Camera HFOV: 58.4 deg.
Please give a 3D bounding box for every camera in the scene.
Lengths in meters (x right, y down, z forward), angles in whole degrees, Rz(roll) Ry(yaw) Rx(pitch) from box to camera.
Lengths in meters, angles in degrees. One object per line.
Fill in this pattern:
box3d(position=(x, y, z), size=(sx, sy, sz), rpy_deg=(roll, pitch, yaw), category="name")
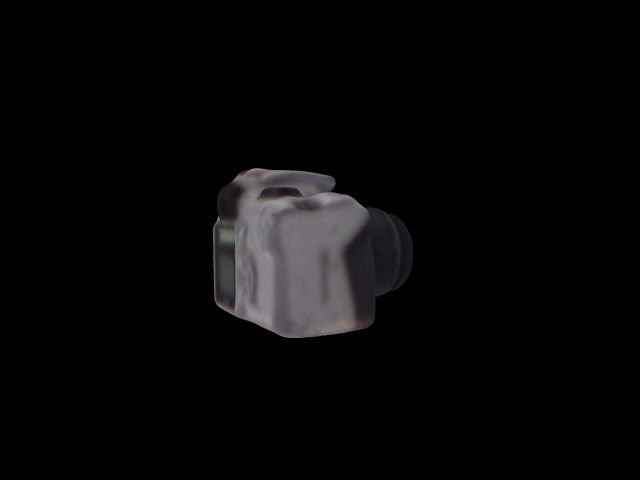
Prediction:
box3d(position=(0.004, 0.001, 0.400), size=(0.137, 0.101, 0.142), rpy_deg=(-2, 4, -27), category="camera")
